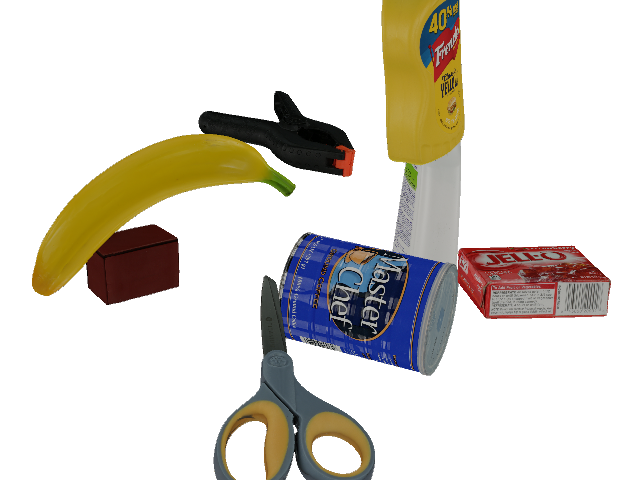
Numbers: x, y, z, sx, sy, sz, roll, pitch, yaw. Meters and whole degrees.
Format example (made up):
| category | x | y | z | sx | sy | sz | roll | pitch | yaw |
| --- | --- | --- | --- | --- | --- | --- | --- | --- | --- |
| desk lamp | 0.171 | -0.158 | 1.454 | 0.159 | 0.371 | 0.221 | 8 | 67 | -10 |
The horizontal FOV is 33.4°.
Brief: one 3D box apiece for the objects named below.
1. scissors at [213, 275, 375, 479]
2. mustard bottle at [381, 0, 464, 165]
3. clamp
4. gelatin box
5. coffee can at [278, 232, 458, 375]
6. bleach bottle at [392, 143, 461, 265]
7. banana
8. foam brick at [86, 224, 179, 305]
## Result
| category | x | y | z | sx | sy | sz | roll | pitch | yaw |
| --- | --- | --- | --- | --- | --- | --- | --- | --- | --- |
| scissors | -0.008 | 0.084 | 0.631 | 0.096 | 0.016 | 0.201 | 11 | 32 | 5 |
| mustard bottle | 0.087 | -0.168 | 0.909 | 0.058 | 0.191 | 0.096 | 13 | 34 | 30 |
| clamp | -0.040 | -0.106 | 1.083 | 0.120 | 0.039 | 0.172 | -22 | 37 | -30 |
| gelatin box | 0.147 | 0.027 | 0.746 | 0.089 | 0.030 | 0.073 | -1 | 18 | -7 |
| coffee can | 0.044 | 0.056 | 0.972 | 0.140 | 0.103 | 0.102 | 13 | 4 | 19 |
| bleach bottle | 0.126 | -0.057 | 1.208 | 0.068 | 0.251 | 0.102 | -2 | 24 | -13 |
| banana | -0.120 | -0.026 | 0.733 | 0.198 | 0.069 | 0.037 | -22 | 7 | 5 |
| foam brick | -0.182 | 0.022 | 1.031 | 0.078 | 0.051 | 0.053 | -14 | 25 | -29 |
